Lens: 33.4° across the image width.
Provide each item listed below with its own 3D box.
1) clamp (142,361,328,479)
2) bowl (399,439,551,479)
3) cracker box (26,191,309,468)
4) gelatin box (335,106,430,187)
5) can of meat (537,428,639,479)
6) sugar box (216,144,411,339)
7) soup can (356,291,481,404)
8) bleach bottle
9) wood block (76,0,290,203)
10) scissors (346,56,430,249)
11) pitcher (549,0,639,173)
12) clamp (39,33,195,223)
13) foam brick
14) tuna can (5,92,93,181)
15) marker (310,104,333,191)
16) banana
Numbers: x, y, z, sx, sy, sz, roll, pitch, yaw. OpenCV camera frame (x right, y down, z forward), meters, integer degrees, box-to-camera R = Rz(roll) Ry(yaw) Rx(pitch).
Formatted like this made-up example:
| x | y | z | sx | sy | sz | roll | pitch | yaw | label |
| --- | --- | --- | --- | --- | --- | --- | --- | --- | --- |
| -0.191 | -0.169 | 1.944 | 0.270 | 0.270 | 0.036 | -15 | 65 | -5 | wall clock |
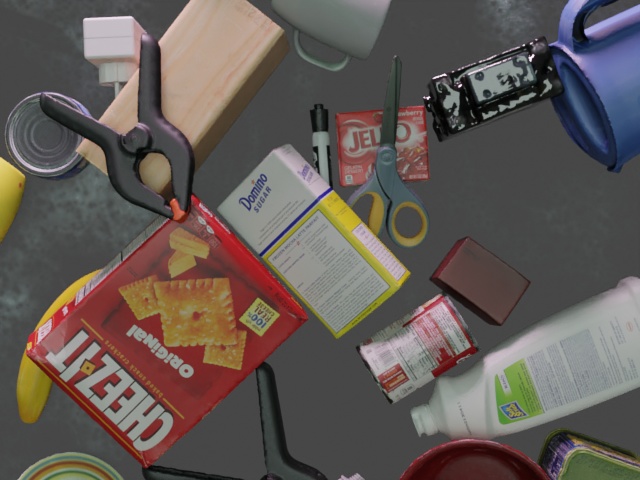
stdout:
| x | y | z | sx | sy | sz | roll | pitch | yaw | label |
| --- | --- | --- | --- | --- | --- | --- | --- | --- | --- |
| -0.060 | 0.246 | 1.047 | 0.164 | 0.036 | 0.210 | -36 | 92 | 1 | clamp |
| 0.151 | 0.257 | 1.023 | 0.162 | 0.055 | 0.162 | 3 | 103 | 11 | bowl |
| -0.144 | 0.084 | 1.015 | 0.213 | 0.072 | 0.164 | -43 | 104 | -1 | cracker box |
| 0.061 | -0.091 | 1.048 | 0.089 | 0.030 | 0.073 | -4 | 90 | 1 | gelatin box |
| 0.267 | 0.225 | 1.018 | 0.102 | 0.084 | 0.057 | 19 | 90 | 1 | can of meat |
| -0.007 | 0.001 | 1.028 | 0.176 | 0.048 | 0.093 | 49 | 117 | 2 | sugar box |
| 0.094 | 0.104 | 1.029 | 0.102 | 0.068 | 0.068 | -32 | 90 | 1 | soup can |
| 0.206 | 0.126 | 1.030 | 0.251 | 0.068 | 0.102 | -21 | 91 | 3 | bleach bottle |
| -0.127 | -0.137 | 1.022 | 0.090 | 0.091 | 0.206 | 38 | 91 | 2 | wood block |
| 0.079 | -0.070 | 1.017 | 0.096 | 0.016 | 0.202 | 16 | 116 | -11 | scissors |
| 0.337 | -0.182 | 0.991 | 0.243 | 0.149 | 0.145 | -28 | 76 | -2 | pitcher |
| -0.158 | -0.098 | 0.958 | 0.120 | 0.039 | 0.171 | -39 | 88 | 6 | clamp |
| 0.155 | 0.040 | 1.035 | 0.078 | 0.051 | 0.053 | 37 | 85 | 1 | foam brick |
| -0.265 | -0.102 | 1.053 | 0.086 | 0.034 | 0.086 | 0 | 90 | 1 | tuna can |
| 0.002 | -0.074 | 1.055 | 0.020 | 0.020 | 0.121 | -3 | 90 | 1 | marker |
| -0.243 | 0.091 | 1.051 | 0.069 | 0.037 | 0.198 | 44 | 91 | 2 | banana |
